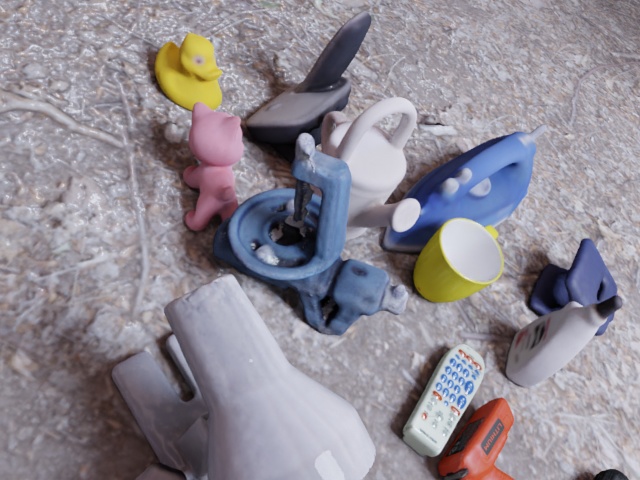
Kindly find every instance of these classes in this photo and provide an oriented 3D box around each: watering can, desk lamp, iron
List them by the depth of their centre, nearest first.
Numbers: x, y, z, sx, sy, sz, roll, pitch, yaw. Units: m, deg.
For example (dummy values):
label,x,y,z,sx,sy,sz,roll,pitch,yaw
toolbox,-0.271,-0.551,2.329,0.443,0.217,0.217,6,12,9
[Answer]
label,x,y,z,sx,sy,sz,roll,pitch,yaw
desk lamp,-0.073,0.132,0.455,0.118,0.213,0.203,-28,72,-35
watering can,0.055,-0.085,0.670,0.172,0.194,0.101,43,52,9
iron,0.198,-0.074,0.758,0.259,0.141,0.118,-29,73,-35

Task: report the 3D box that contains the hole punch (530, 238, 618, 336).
label,x,y,z,sx,sy,sz,roll,pitch,yaw
hole punch,0.354,0.067,0.763,0.101,0.091,0.109,38,51,4

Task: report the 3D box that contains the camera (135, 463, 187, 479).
label,x,y,z,sx,sy,sz,roll,pitch,yaw
camera,-0.103,0.258,0.428,0.137,0.100,0.143,25,52,-6

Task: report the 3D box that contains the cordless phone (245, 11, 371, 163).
label,x,y,z,sx,sy,sz,roll,pitch,yaw
cordless phone,-0.009,-0.201,0.726,0.094,0.185,0.148,36,51,3

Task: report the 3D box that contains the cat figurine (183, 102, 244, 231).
label,x,y,z,sx,sy,sz,roll,pitch,yaw
cat figurine,-0.115,-0.088,0.647,0.067,0.117,0.127,-1,58,-24

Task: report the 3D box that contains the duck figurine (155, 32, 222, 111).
label,x,y,z,sx,sy,sz,roll,pitch,yaw
duck figurine,-0.165,-0.228,0.739,0.104,0.086,0.078,45,52,10

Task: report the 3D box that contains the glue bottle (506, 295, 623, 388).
label,x,y,z,sx,sy,sz,roll,pitch,yaw
glue bottle,0.278,0.106,0.651,0.037,0.173,0.078,29,51,-2

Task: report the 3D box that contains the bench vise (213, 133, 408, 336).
label,x,y,z,sx,sy,sz,roll,pitch,yaw
bench vise,0.007,-0.008,0.580,0.208,0.219,0.121,16,53,-13
